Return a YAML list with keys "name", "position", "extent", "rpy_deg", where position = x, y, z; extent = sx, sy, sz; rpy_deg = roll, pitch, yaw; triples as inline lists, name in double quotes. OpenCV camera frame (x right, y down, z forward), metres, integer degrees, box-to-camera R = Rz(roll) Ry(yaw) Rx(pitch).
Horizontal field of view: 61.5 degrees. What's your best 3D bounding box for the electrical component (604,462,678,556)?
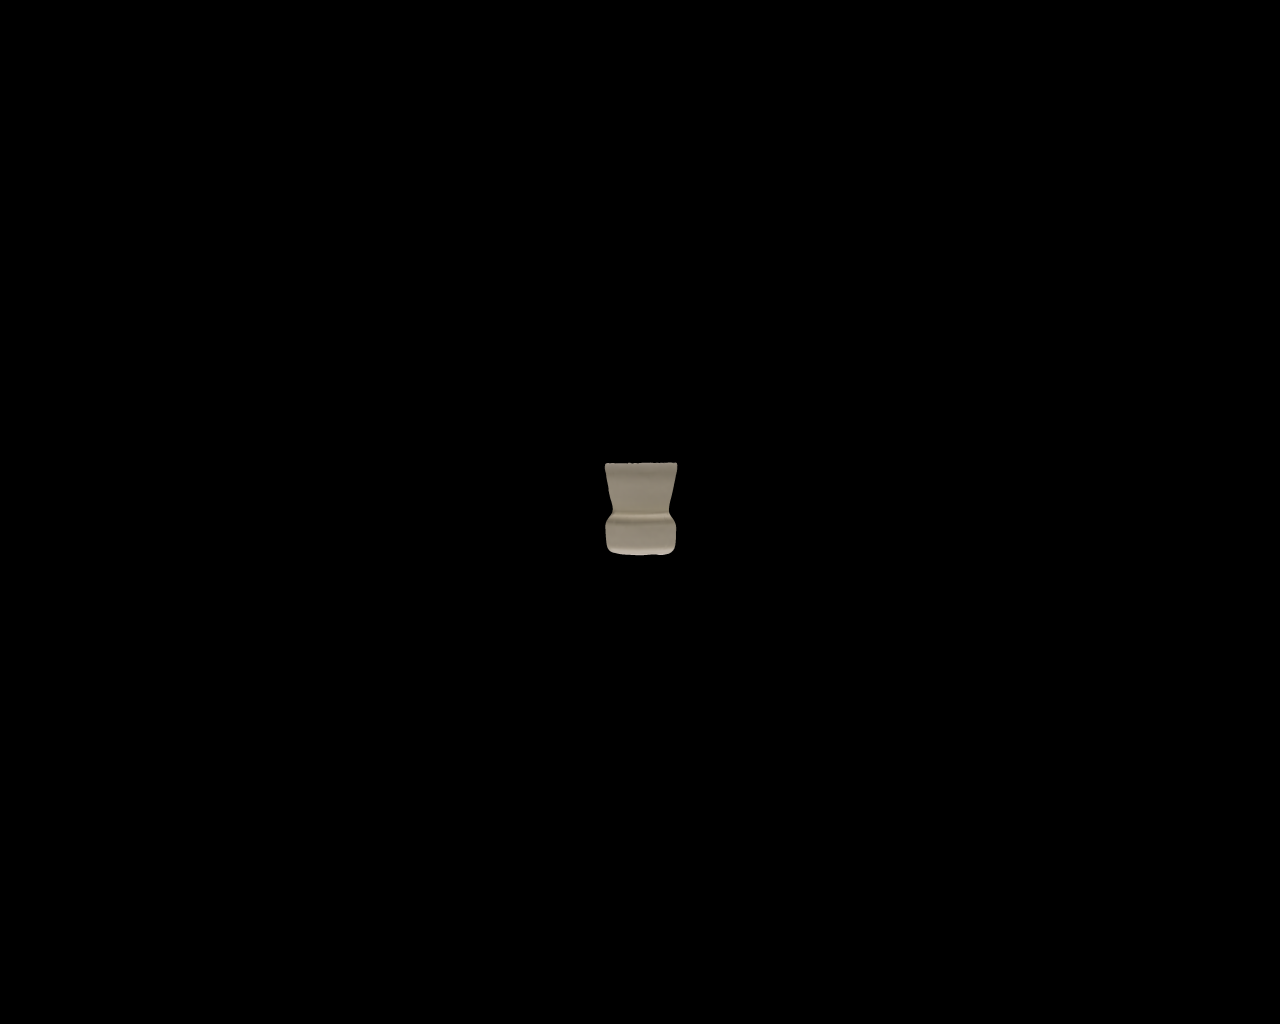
- name: "electrical component"
  position: [0.001, -0.003, 0.650]
  extent: [0.045, 0.055, 0.045]
  rpy_deg: [0, 2, 0]
